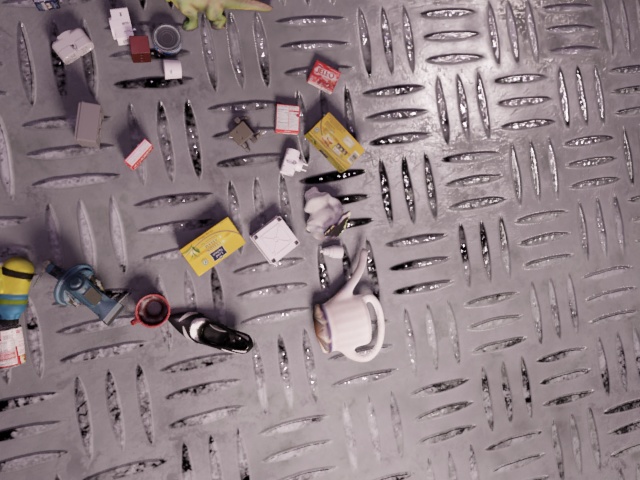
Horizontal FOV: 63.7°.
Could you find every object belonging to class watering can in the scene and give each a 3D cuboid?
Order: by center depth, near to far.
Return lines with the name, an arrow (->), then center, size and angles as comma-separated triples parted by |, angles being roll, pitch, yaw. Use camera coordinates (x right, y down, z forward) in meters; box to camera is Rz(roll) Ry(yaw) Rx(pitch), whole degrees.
watering can -> 0.083, 0.212, 1.592 | 0.225, 0.104, 0.347 | -10, 91, -15

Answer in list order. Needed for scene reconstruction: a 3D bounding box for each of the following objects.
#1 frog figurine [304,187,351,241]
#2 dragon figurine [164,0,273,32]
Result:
frog figurine -> 0.005, -0.081, 1.600 | 0.138, 0.121, 0.161 | -47, 65, -3
dragon figurine -> -0.322, -0.703, 1.453 | 0.411, 0.241, 0.122 | -12, 88, -13
